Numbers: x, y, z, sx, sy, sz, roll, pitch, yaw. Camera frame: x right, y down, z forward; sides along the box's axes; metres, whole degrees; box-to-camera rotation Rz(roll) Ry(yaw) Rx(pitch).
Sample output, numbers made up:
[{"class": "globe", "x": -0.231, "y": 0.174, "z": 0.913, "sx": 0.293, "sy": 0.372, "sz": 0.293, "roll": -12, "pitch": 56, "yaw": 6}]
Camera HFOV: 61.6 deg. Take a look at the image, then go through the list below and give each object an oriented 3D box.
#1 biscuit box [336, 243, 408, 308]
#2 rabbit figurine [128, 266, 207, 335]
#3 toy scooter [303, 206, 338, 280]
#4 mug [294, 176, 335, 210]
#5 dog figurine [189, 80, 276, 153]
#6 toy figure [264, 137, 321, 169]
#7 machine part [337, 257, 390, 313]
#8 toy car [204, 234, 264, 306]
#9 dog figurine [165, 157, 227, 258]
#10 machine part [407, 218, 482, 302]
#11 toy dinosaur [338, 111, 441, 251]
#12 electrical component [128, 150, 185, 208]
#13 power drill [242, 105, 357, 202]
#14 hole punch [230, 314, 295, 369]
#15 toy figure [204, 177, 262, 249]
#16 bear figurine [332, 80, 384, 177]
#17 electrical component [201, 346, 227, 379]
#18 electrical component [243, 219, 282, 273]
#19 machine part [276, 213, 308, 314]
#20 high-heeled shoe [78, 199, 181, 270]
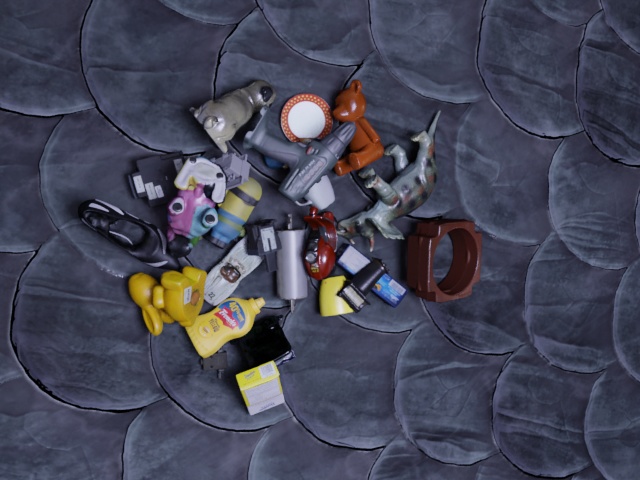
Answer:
[{"class": "biscuit box", "x": 0.127, "y": 0.090, "z": 1.365, "sx": 0.202, "sy": 0.063, "sz": 0.059, "roll": 39, "pitch": 83, "yaw": -13}, {"class": "rabbit figurine", "x": -0.357, "y": 0.128, "z": 1.230, "sx": 0.173, "sy": 0.122, "sz": 0.162, "roll": 11, "pitch": 112, "yaw": 14}, {"class": "toy scooter", "x": -0.003, "y": -0.004, "z": 1.271, "sx": 0.075, "sy": 0.135, "sz": 0.184, "roll": -1, "pitch": 61, "yaw": 20}, {"class": "mug", "x": -0.018, "y": -0.121, "z": 1.306, "sx": 0.109, "sy": 0.081, "sz": 0.107, "roll": -43, "pitch": 108, "yaw": -25}, {"class": "dog figurine", "x": -0.184, "y": -0.302, "z": 1.215, "sx": 0.190, "sy": 0.172, "sz": 0.121, "roll": -38, "pitch": 112, "yaw": -1}, {"class": "toy figure", "x": -0.055, "y": -0.210, "z": 1.288, "sx": 0.155, "sy": 0.058, "sz": 0.064, "roll": -14, "pitch": 100, "yaw": 6}, {"class": "machine part", "x": 0.110, "y": 0.105, "z": 1.304, "sx": 0.084, "sy": 0.039, "sz": 0.139, "roll": 42, "pitch": 77, "yaw": -6}, {"class": "toy car", "x": -0.207, "y": 0.067, "z": 1.286, "sx": 0.073, "sy": 0.056, "sz": 0.202, "roll": 45, "pitch": 83, "yaw": -12}, {"class": "dog figurine", "x": -0.285, "y": -0.063, "z": 1.191, "sx": 0.108, "sy": 0.219, "sz": 0.191, "roll": 17, "pitch": 68, "yaw": -16}, {"class": "machine part", "x": 0.315, "y": 0.048, "z": 1.366, "sx": 0.201, "sy": 0.087, "sz": 0.200, "roll": -7, "pitch": 101, "yaw": -36}, {"class": "toy dinosaur", "x": 0.218, "y": -0.138, "z": 1.351, "sx": 0.405, "sy": 0.131, "sz": 0.192, "roll": -40, "pitch": 114, "yaw": -13}, {"class": "electrical component", "x": -0.367, "y": -0.137, "z": 1.235, "sx": 0.134, "sy": 0.058, "sz": 0.114, "roll": -14, "pitch": 95, "yaw": -12}, {"class": "power drill", "x": -0.056, "y": -0.220, "z": 1.227, "sx": 0.207, "sy": 0.086, "sz": 0.232, "roll": 33, "pitch": 91, "yaw": -6}, {"class": "hole punch", "x": -0.130, "y": 0.260, "z": 1.309, "sx": 0.142, "sy": 0.092, "sz": 0.116, "roll": -28, "pitch": 61, "yaw": -5}, {"class": "toy figure", "x": -0.200, "y": -0.064, "z": 1.262, "sx": 0.082, "sy": 0.089, "sz": 0.180, "roll": 37, "pitch": 77, "yaw": -53}, {"class": "bear figurine", "x": 0.075, "y": -0.271, "z": 1.294, "sx": 0.132, "sy": 0.120, "sz": 0.195, "roll": -31, "pitch": 102, "yaw": -27}, {"class": "electrical component", "x": -0.258, "y": 0.293, "z": 1.305, "sx": 0.063, "sy": 0.021, "sz": 0.094, "roll": -4, "pitch": 95, "yaw": -13}, {"class": "electrical component", "x": -0.129, "y": 0.014, "z": 1.256, "sx": 0.075, "sy": 0.048, "sz": 0.119, "roll": -21, "pitch": 105, "yaw": -40}, {"class": "machine part", "x": -0.070, "y": 0.057, "z": 1.309, "sx": 0.079, "sy": 0.079, "sz": 0.243, "roll": -3, "pitch": 93, "yaw": -13}, {"class": "high-heeled shoe", "x": -0.413, "y": -0.006, "z": 1.186, "sx": 0.248, "sy": 0.145, "sz": 0.086, "roll": 34, "pitch": 86, "yaw": -11}]
